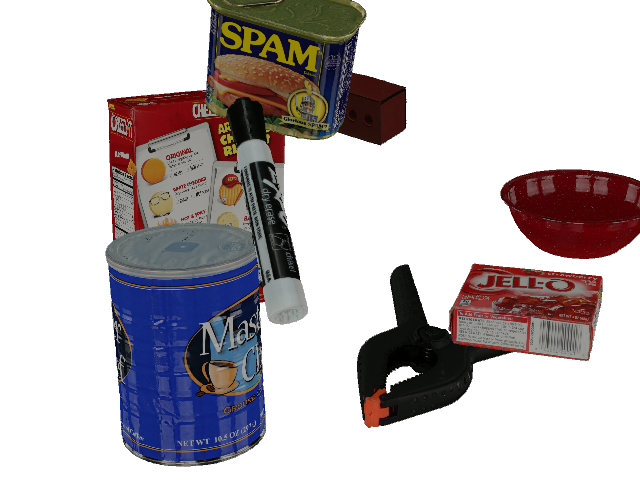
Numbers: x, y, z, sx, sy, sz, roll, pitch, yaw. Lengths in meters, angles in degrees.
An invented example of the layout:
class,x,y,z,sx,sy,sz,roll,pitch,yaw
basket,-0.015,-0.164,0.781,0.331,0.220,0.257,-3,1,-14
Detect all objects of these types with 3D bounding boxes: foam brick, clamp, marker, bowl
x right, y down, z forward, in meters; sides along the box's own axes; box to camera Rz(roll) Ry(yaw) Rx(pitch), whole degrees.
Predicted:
class,x,y,z,sx,sy,sz,roll,pitch,yaw
foam brick,0.050,-0.147,1.180,0.078,0.053,0.051,21,39,34
clamp,0.086,0.086,0.893,0.165,0.036,0.209,21,35,33
marker,-0.027,-0.018,0.513,0.020,0.121,0.020,-11,-27,-6
bowl,0.267,-0.024,1.105,0.162,0.055,0.162,-2,23,0

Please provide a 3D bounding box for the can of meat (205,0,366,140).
class,x,y,z,sx,sy,sz,roll,pitch,yaw
can of meat,-0.027,-0.122,0.717,0.102,0.084,0.057,18,40,10

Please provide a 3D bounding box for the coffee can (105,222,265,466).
class,x,y,z,sx,sy,sz,roll,pitch,yaw
coffee can,-0.091,0.069,0.737,0.103,0.140,0.103,-1,18,0

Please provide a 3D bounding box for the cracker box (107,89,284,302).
class,x,y,z,sx,sy,sz,roll,pitch,yaw
cracker box,-0.119,-0.037,1.043,0.163,0.214,0.072,-11,20,-33

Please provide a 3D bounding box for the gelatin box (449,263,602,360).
class,x,y,z,sx,sy,sz,roll,pitch,yaw
gelatin box,0.134,0.044,0.694,0.089,0.030,0.073,6,23,18
